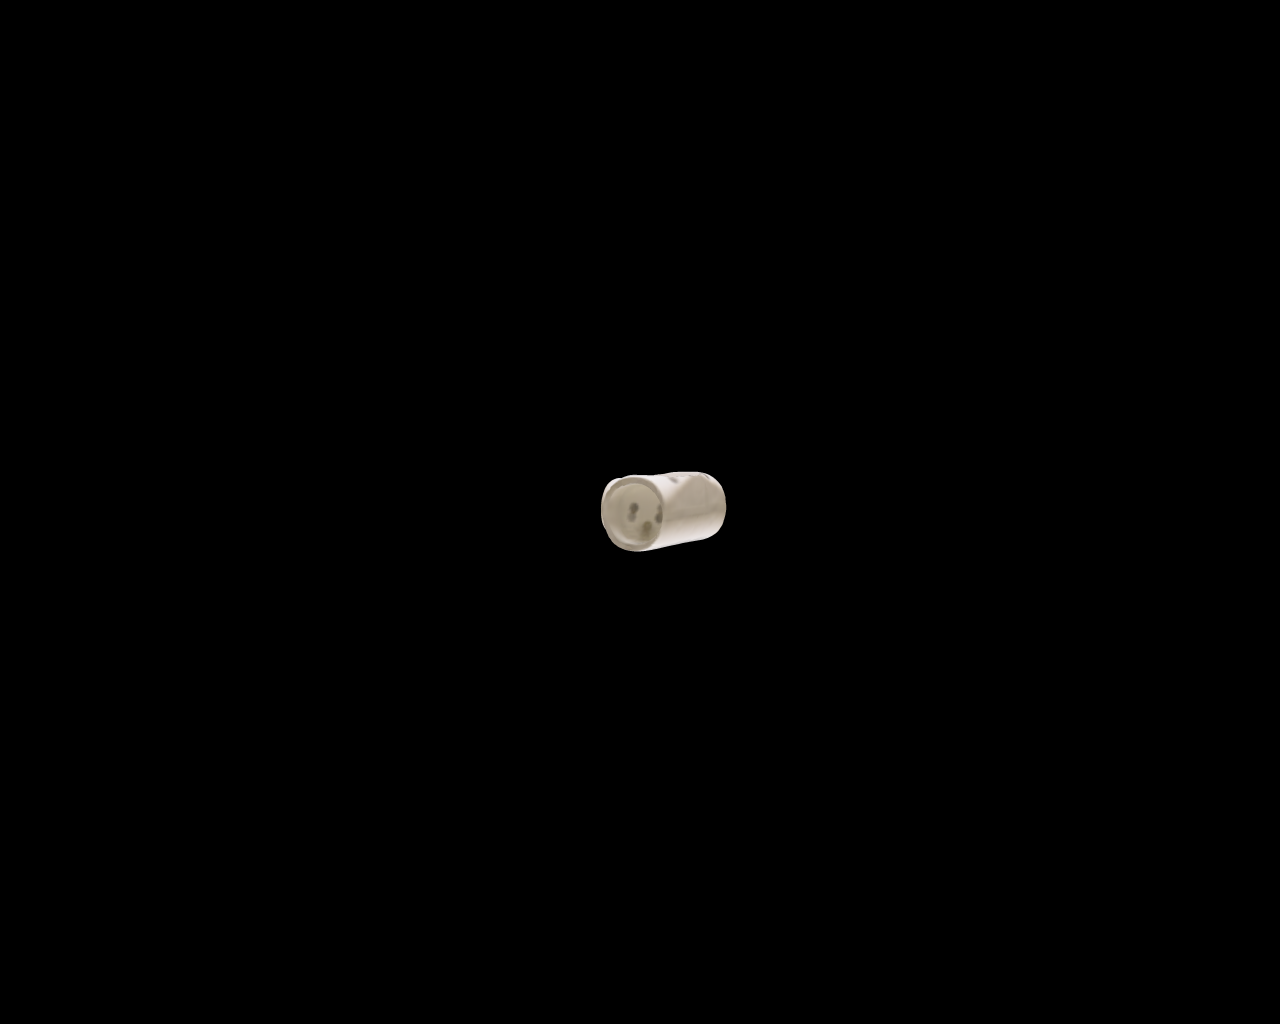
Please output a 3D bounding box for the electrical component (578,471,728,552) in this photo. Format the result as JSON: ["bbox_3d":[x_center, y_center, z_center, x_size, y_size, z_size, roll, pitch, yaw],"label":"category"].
[{"bbox_3d":[0.001,-0.003,0.650,0.079,0.044,0.077,3,6,32],"label":"electrical component"}]
